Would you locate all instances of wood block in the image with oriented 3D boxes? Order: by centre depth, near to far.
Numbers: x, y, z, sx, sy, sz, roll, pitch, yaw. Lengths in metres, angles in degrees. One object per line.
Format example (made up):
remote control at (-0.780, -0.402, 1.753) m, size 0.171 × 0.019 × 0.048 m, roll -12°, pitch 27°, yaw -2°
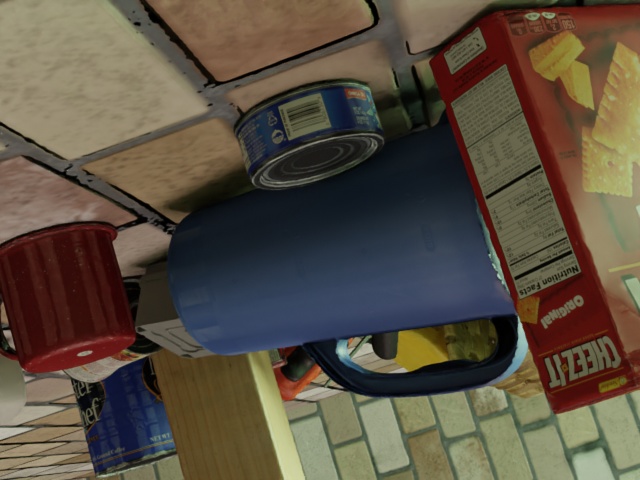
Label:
wood block at (-0.091, 0.138, 0.981) m, size 0.090 × 0.206 × 0.090 m, roll -19°, pitch 168°, yaw 7°

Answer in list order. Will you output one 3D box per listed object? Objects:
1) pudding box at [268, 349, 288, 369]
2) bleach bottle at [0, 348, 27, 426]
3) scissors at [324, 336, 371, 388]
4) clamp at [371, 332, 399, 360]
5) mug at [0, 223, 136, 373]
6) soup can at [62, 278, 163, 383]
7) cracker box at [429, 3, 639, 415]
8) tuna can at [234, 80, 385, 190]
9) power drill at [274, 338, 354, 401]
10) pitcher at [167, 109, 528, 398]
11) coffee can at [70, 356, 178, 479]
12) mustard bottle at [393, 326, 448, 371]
pudding box at (-0.098, 0.096, 1.063) m, size 0.113 × 0.090 × 0.039 m, roll -17°, pitch 166°, yaw 2°
bleach bottle at (-0.398, 0.148, 0.949) m, size 0.250 × 0.068 × 0.103 m, roll -6°, pitch 163°, yaw -35°
scissors at (0.068, 0.094, 1.235) m, size 0.201 × 0.016 × 0.096 m, roll -47°, pitch 179°, yaw -8°
clamp at (0.071, 0.020, 0.888) m, size 0.164 × 0.036 × 0.209 m, roll -44°, pitch 148°, yaw 7°
mug at (-0.186, 0.047, 0.743) m, size 0.117 × 0.081 × 0.093 m, roll -22°, pitch 167°, yaw 20°
soup can at (-0.182, 0.081, 0.932) m, size 0.068 × 0.068 × 0.102 m, roll -6°, pitch 164°, yaw -42°
cracker box at (0.174, -0.027, 0.605) m, size 0.163 × 0.214 × 0.072 m, roll -9°, pitch 165°, yaw -33°
tuna can at (-0.006, -0.061, 0.634) m, size 0.086 × 0.034 × 0.086 m, roll -17°, pitch 168°, yaw -4°
power drill at (0.023, 0.086, 1.176) m, size 0.184 × 0.057 × 0.188 m, roll -46°, pitch 172°, yaw -27°
pitcher at (0.023, 0.016, 0.714) m, size 0.243 × 0.149 × 0.145 m, roll -15°, pitch 127°, yaw 28°
coffee can at (-0.196, 0.160, 1.088) m, size 0.102 × 0.140 × 0.103 m, roll -17°, pitch 168°, yaw -4°
mustard bottle at (0.133, 0.062, 1.154) m, size 0.058 × 0.096 × 0.191 m, roll -54°, pitch -179°, yaw 45°
